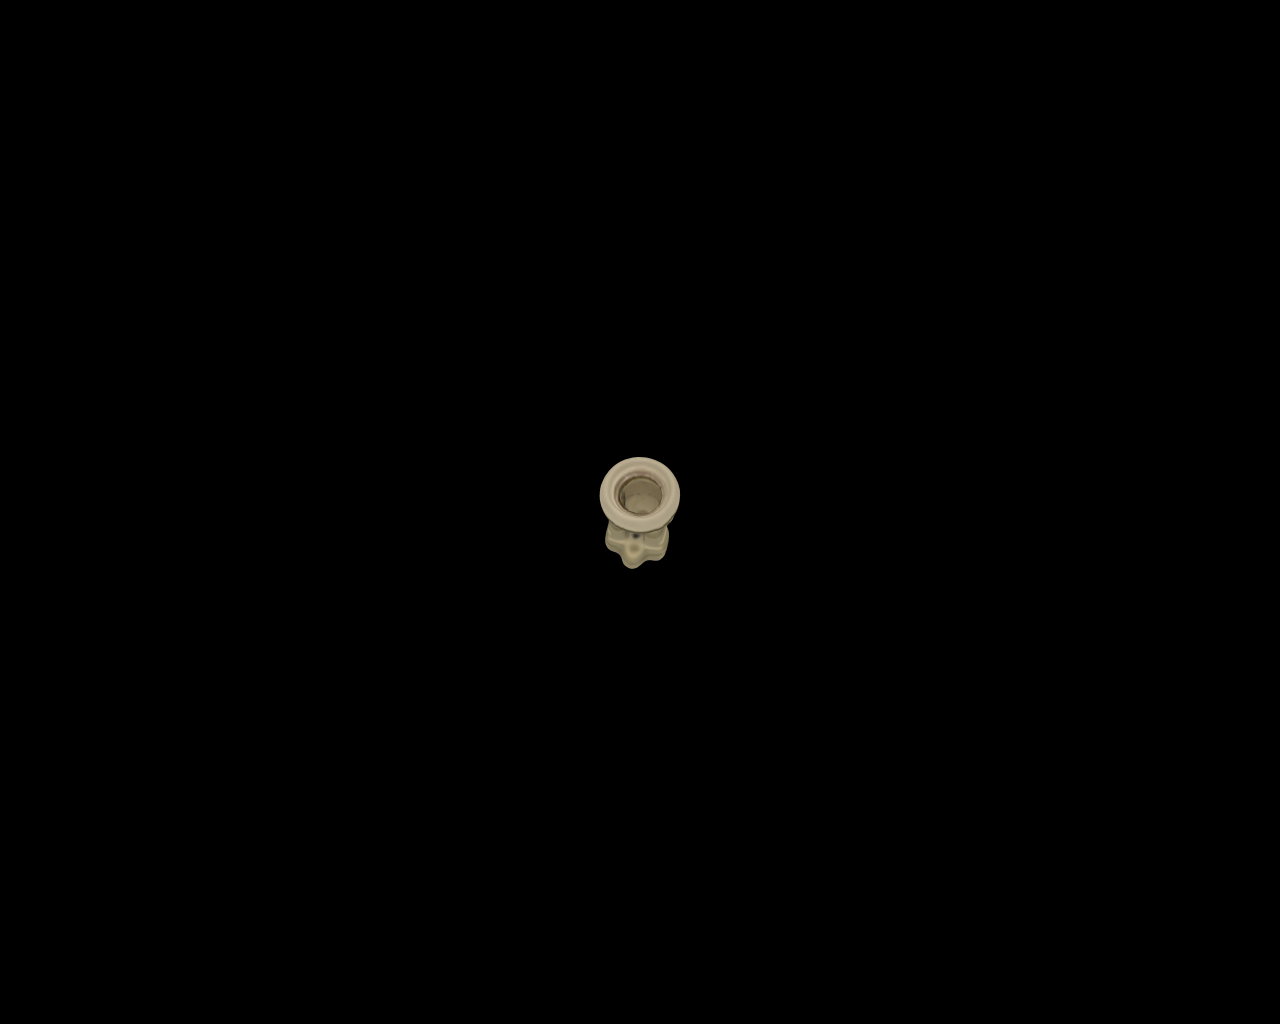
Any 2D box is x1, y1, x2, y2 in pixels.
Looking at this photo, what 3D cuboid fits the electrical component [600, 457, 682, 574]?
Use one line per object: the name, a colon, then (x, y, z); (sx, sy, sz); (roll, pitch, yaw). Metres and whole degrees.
electrical component: (0.001, -0.003, 0.650); (0.048, 0.066, 0.055); (11, -24, 5)
